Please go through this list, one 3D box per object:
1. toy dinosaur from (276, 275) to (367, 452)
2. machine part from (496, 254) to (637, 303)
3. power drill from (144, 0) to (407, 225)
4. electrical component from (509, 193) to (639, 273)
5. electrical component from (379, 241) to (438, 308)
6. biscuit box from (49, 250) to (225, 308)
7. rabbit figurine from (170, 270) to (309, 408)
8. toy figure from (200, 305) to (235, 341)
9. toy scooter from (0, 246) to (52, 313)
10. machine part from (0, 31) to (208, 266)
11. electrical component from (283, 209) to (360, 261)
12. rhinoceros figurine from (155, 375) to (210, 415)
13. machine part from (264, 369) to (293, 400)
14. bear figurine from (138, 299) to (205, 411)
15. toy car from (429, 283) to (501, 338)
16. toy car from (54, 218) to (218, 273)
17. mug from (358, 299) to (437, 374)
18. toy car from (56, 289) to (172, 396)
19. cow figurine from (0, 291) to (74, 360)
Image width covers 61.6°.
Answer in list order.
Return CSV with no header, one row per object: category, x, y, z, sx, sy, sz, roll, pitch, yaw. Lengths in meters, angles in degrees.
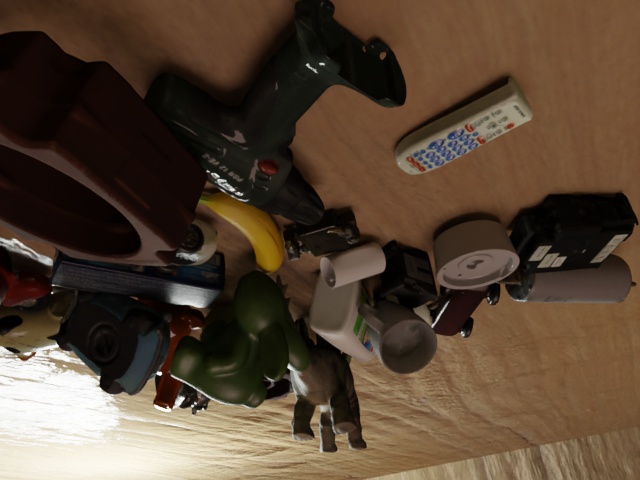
toy dinosaur,0.001,0.227,0.890,0.105,0.199,0.470,-10,145,6
machine part,0.370,0.057,0.804,0.243,0.079,0.079,2,147,-15
power drill,-0.025,-0.103,0.487,0.232,0.086,0.207,25,144,-36
electrical component,0.327,-0.007,0.715,0.134,0.058,0.114,-2,146,-7
electrical component,0.134,0.056,0.762,0.119,0.075,0.048,22,138,-32
biscuit box,-0.222,0.035,0.674,0.202,0.059,0.063,15,141,-30
rabbit figurine,-0.097,0.129,0.707,0.121,0.159,0.170,-4,123,-62
toy figure,-0.113,0.161,0.878,0.180,0.082,0.089,31,113,-35
toy scooter,-0.424,0.044,0.637,0.184,0.075,0.135,-1,148,-15
machine part,-0.211,-0.063,0.439,0.202,0.087,0.200,1,150,28
electrical component,0.000,-0.002,0.671,0.102,0.045,0.078,-13,146,10
rhinoceros figurine,-0.239,0.265,0.989,0.190,0.112,0.073,-23,143,38
machine part,-0.121,0.274,1.078,0.179,0.056,0.179,-6,147,-4
bear figurine,-0.245,0.164,0.815,0.120,0.132,0.195,26,149,-4
toy car,0.224,0.104,0.876,0.089,0.053,0.202,13,147,4
toy car,-0.217,-0.010,0.609,0.201,0.056,0.073,16,148,-29
mug,0.096,0.123,0.755,0.109,0.107,0.080,28,96,-17
toy car,-0.255,0.125,0.702,0.162,0.109,0.103,25,-179,23
cow figurine,-0.417,0.114,0.739,0.195,0.085,0.127,-7,148,-3
